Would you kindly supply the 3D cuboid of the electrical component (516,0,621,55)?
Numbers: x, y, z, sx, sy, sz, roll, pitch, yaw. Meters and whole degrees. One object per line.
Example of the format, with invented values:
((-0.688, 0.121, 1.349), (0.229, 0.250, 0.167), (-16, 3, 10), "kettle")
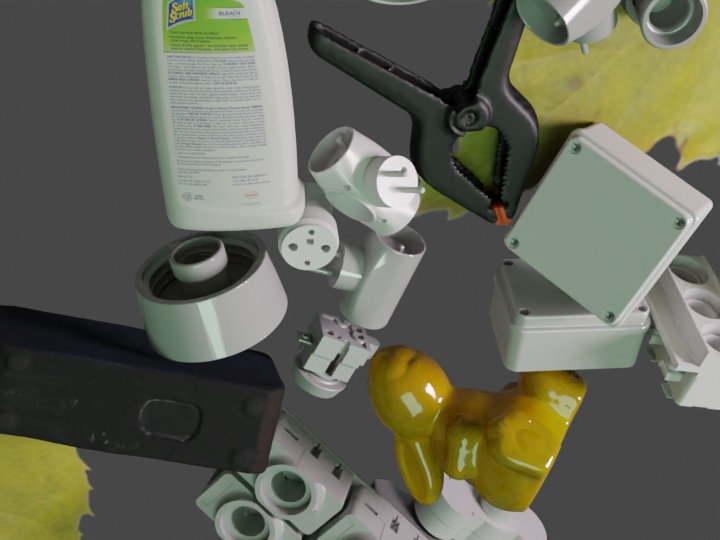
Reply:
((0.147, -0.175, 0.702), (0.077, 0.043, 0.079), (-46, 142, -12), "electrical component")

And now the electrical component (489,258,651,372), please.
((0.166, 0.033, 0.862), (0.113, 0.078, 0.057), (-1, 131, -7), "electrical component")

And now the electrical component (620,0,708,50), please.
((0.200, -0.178, 0.715), (0.045, 0.055, 0.045), (-4, 128, -5), "electrical component")

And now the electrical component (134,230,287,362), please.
((-0.113, 0.011, 0.789), (0.108, 0.108, 0.060), (-12, 123, 1), "electrical component")

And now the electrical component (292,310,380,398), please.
((-0.026, 0.071, 0.886), (0.066, 0.048, 0.055), (21, 115, -21), "electrical component")

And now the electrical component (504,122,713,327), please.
((0.181, -0.034, 0.791), (0.109, 0.056, 0.108), (39, 123, 16), "electrical component")

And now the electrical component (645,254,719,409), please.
((0.263, 0.048, 0.859), (0.079, 0.121, 0.063), (7, 129, -14), "electrical component")

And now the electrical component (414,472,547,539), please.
((0.127, 0.229, 1.026), (0.138, 0.052, 0.073), (28, 119, -27), "electrical component")

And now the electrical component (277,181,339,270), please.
((-0.040, -0.033, 0.795), (0.045, 0.055, 0.045), (-4, 128, -5), "electrical component")

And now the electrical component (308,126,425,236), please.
((0.014, -0.063, 0.769), (0.077, 0.079, 0.044), (41, 70, -32), "electrical component")

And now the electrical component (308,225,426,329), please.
((0.000, 0.000, 0.834), (0.079, 0.043, 0.077), (14, 125, -18), "electrical component")

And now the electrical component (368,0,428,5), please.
((0.021, -0.213, 0.656), (0.099, 0.064, 0.099), (-4, 128, -5), "electrical component")

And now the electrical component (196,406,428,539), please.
((-0.041, 0.227, 0.950), (0.186, 0.060, 0.105), (44, 114, -7), "electrical component")
